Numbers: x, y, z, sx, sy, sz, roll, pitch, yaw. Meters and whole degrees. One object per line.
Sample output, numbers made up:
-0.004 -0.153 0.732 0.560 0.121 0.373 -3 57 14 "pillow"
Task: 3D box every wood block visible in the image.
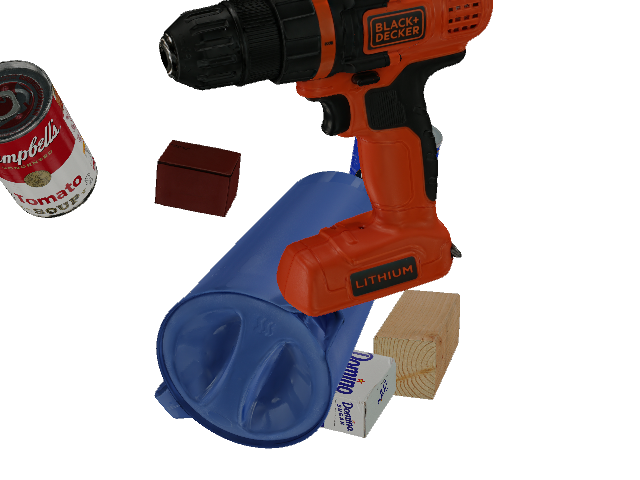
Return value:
0.146 0.150 1.591 0.091 0.090 0.205 5 18 16 "wood block"

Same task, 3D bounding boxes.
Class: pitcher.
-0.028 0.044 0.844 0.149 0.145 0.242 12 31 14 "pitcher"

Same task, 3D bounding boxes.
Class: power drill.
0.009 -0.053 0.586 0.184 0.188 0.057 -15 33 -19 "power drill"

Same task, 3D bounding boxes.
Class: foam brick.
-0.126 -0.065 1.105 0.078 0.051 0.053 11 32 5 "foam brick"

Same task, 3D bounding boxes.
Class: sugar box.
-0.023 0.132 1.030 0.176 0.048 0.093 7 24 20 "sugar box"

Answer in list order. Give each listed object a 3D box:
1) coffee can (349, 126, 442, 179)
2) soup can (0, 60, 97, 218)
0.083 -0.069 1.282 0.102 0.140 0.103 7 28 -4 "coffee can"
-0.206 -0.069 0.758 0.068 0.068 0.102 0 -30 9 "soup can"
